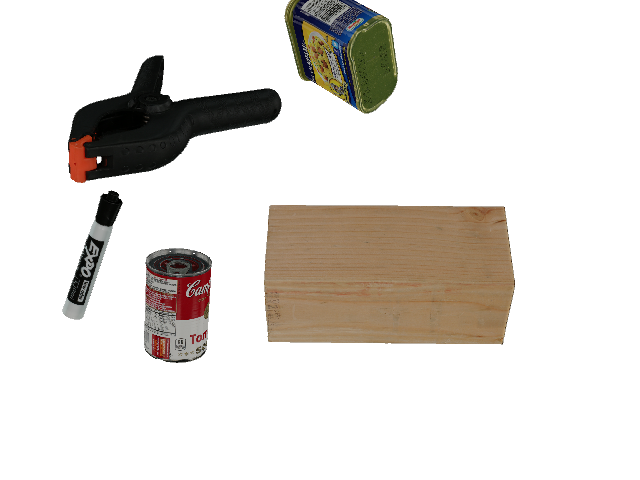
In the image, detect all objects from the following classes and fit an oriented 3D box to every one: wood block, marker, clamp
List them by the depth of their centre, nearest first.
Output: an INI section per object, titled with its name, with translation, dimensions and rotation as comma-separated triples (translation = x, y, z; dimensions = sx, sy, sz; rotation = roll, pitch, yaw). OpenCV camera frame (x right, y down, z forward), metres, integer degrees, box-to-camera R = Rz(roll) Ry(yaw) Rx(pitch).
[clamp]
translation = -0.123, -0.090, 0.755
dimensions = 0.120, 0.039, 0.171
rotation = 20, 32, 34
[marker]
translation = -0.194, 0.012, 0.909
dimensions = 0.020, 0.121, 0.020
rotation = 20, 21, -8
[wood block]
translation = 0.057, 0.030, 0.934
dimensions = 0.206, 0.091, 0.090
rotation = 0, -41, 1

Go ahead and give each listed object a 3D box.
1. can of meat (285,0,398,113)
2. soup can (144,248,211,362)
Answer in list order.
[can of meat]
translation = 0.022, -0.175, 0.975
dimensions = 0.057, 0.102, 0.084
rotation = -40, 55, -19
[soup can]
translation = -0.150, 0.068, 1.113
dimensions = 0.068, 0.102, 0.068
rotation = 5, 21, -2
